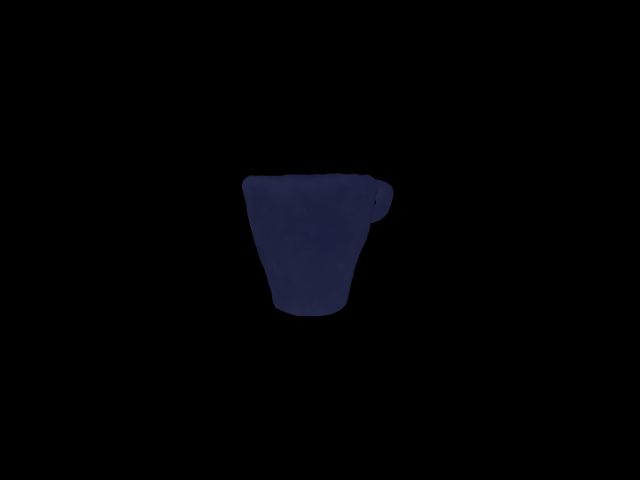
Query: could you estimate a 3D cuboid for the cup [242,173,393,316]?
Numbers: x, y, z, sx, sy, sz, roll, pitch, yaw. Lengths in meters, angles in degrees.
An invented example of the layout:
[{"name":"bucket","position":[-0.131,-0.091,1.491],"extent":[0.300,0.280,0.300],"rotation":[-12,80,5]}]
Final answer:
[{"name":"cup","position":[0.004,0.001,0.400],"extent":[0.118,0.095,0.091],"rotation":[-5,9,-36]}]
